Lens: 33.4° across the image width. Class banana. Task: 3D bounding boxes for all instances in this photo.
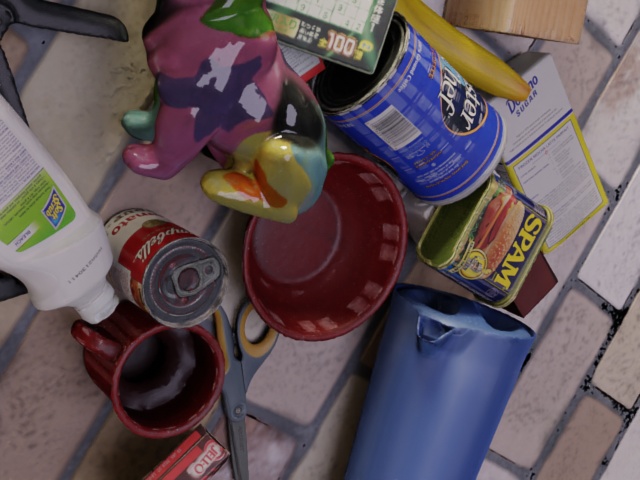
[{"bbox_3d":[0.100,-0.173,0.906,0.197,0.070,0.037,30,96,-36],"label":"banana"}]

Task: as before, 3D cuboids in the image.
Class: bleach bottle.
[{"bbox_3d":[-0.225,-0.031,0.715,0.102,0.068,0.250,-47,124,-19],"label":"bleach bottle"}]

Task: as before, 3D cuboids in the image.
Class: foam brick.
[{"bbox_3d":[0.174,0.029,1.009,0.051,0.078,0.053,-44,121,-13],"label":"foam brick"}]

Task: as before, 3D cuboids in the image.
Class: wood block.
[{"bbox_3d":[0.182,-0.279,0.915,0.090,0.090,0.206,2,103,-32],"label":"wood block"}]

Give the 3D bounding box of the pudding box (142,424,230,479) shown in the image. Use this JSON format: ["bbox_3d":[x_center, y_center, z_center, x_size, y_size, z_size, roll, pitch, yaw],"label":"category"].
[{"bbox_3d":[-0.116,0.194,0.855,0.090,0.113,0.039,-42,86,-14],"label":"pudding box"}]

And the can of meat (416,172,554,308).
[{"bbox_3d":[0.143,-0.004,0.930,0.083,0.058,0.102,30,87,-33],"label":"can of meat"}]

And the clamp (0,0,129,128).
[{"bbox_3d":[-0.226,-0.139,0.729,0.171,0.039,0.120,32,81,-32],"label":"clamp"}]

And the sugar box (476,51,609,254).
[{"bbox_3d":[0.204,-0.082,1.015,0.093,0.048,0.176,-38,117,-17],"label":"sugar box"}]

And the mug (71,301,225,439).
[{"bbox_3d":[-0.141,0.091,0.823,0.117,0.082,0.093,28,88,-36],"label":"mug"}]

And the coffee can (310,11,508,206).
[{"bbox_3d":[0.075,-0.108,0.889,0.140,0.103,0.103,37,83,-34],"label":"coffee can"}]

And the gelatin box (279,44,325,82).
[{"bbox_3d":[-0.047,-0.155,0.842,0.073,0.030,0.089,-37,121,-16],"label":"gelatin box"}]

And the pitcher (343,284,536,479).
[{"bbox_3d":[0.102,0.170,0.984,0.149,0.145,0.243,14,101,-21],"label":"pitcher"}]

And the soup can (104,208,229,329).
[{"bbox_3d":[-0.121,0.019,0.802,0.068,0.102,0.068,-10,109,-30],"label":"soup can"}]

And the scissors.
[{"bbox_3d":[-0.059,0.131,0.928,0.096,0.016,0.202,-29,118,-22],"label":"scissors"}]

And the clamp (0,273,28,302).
[{"bbox_3d":[-0.284,-0.012,0.729,0.209,0.036,0.164,14,90,-38],"label":"clamp"}]

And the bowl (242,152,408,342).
[{"bbox_3d":[-0.006,0.001,0.899,0.161,0.055,0.162,-10,109,-30],"label":"bowl"}]
